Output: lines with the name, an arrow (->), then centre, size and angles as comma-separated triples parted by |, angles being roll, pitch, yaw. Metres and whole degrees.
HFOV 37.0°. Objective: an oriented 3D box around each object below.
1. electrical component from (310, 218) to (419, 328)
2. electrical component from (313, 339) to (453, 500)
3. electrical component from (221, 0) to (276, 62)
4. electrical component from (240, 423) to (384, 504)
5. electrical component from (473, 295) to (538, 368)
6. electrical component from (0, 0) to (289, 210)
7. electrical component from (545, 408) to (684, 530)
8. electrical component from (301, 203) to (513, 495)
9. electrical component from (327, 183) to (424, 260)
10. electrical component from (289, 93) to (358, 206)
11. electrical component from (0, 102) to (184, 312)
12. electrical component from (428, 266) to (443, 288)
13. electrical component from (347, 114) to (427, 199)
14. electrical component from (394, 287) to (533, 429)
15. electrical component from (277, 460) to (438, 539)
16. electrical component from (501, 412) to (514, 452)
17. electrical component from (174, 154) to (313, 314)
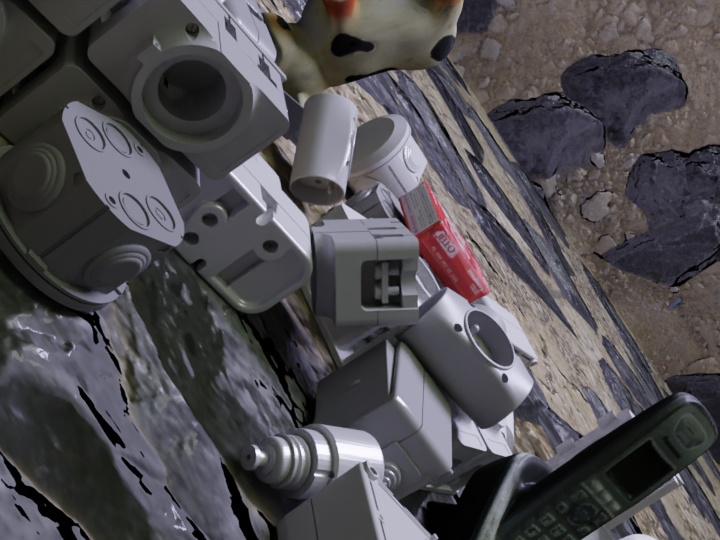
electrical component -> 0.000, 0.000, 0.637 | 0.089, 0.056, 0.050 | -121, -150, -77
electrical component -> 0.010, 0.088, 0.595 | 0.061, 0.062, 0.096 | 54, 14, -13
electrical component -> -0.109, -0.187, 0.810 | 0.059, 0.054, 0.095 | 38, 23, -49
electrical component -> -0.024, 0.095, 0.523 | 0.078, 0.040, 0.040 | 16, 39, -42
electrical component -> 0.105, 0.062, 0.950 | 0.096, 0.062, 0.061 | 32, 29, -58
electrical component -> -0.129, -0.108, 0.484 | 0.186, 0.105, 0.060 | 46, 18, -34
electrical component -> 0.185, 0.170, 0.859 | 0.063, 0.121, 0.078 | 47, 17, -18
electrical component -> 0.029, 0.053, 0.735 | 0.105, 0.060, 0.186 | 29, 31, -60
electrical component -> 0.014, -0.027, 0.868 | 0.080, 0.051, 0.080 | 51, 16, -20
electrical component -> -0.029, -0.085, 0.848 | 0.079, 0.044, 0.077 | 102, -3, -63
electrical component -> -0.118, -0.027, 0.456 | 0.080, 0.051, 0.080 | 51, 16, -20
electrical component -> 0.064, 0.020, 0.921 | 0.045, 0.055, 0.045 | 51, 16, -21
electrical component -> 0.018, -0.100, 0.980 | 0.051, 0.080, 0.080 | 54, 14, -32
electrical component -> 0.068, 0.045, 0.656 | 0.077, 0.044, 0.079 | 47, 30, -4
electrical component -> 0.000, 0.138, 0.480 | 0.061, 0.061, 0.096 | 50, 8, -23
electrical component -> 0.096, 0.127, 0.822 | 0.043, 0.043, 0.081 | 54, 15, -9
electrical component -> -0.072, -0.031, 0.603 | 0.095, 0.054, 0.059 | 48, 17, -28
